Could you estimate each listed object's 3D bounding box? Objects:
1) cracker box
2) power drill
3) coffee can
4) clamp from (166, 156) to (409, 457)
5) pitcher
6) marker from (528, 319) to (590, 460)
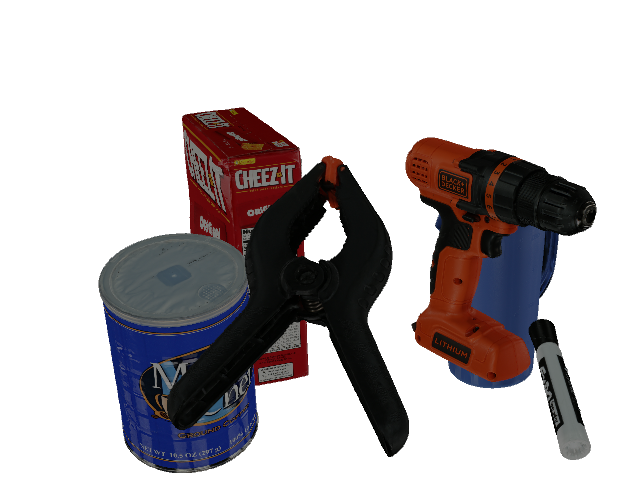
[{"bbox_3d":[-0.072,0.002,0.972,0.072,0.214,0.164,-9,22,-19],"label":"cracker box"},{"bbox_3d":[0.143,0.018,0.886,0.057,0.188,0.185,-14,26,-36],"label":"power drill"},{"bbox_3d":[-0.099,0.080,0.767,0.103,0.140,0.103,-1,34,0],"label":"coffee can"},{"bbox_3d":[0.003,0.034,0.556,0.120,0.171,0.039,16,-27,10],"label":"clamp"},{"bbox_3d":[0.223,0.054,1.338,0.149,0.243,0.145,1,21,11],"label":"pitcher"},{"bbox_3d":[0.157,0.094,0.707,0.020,0.020,0.121,0,36,-1],"label":"marker"}]
